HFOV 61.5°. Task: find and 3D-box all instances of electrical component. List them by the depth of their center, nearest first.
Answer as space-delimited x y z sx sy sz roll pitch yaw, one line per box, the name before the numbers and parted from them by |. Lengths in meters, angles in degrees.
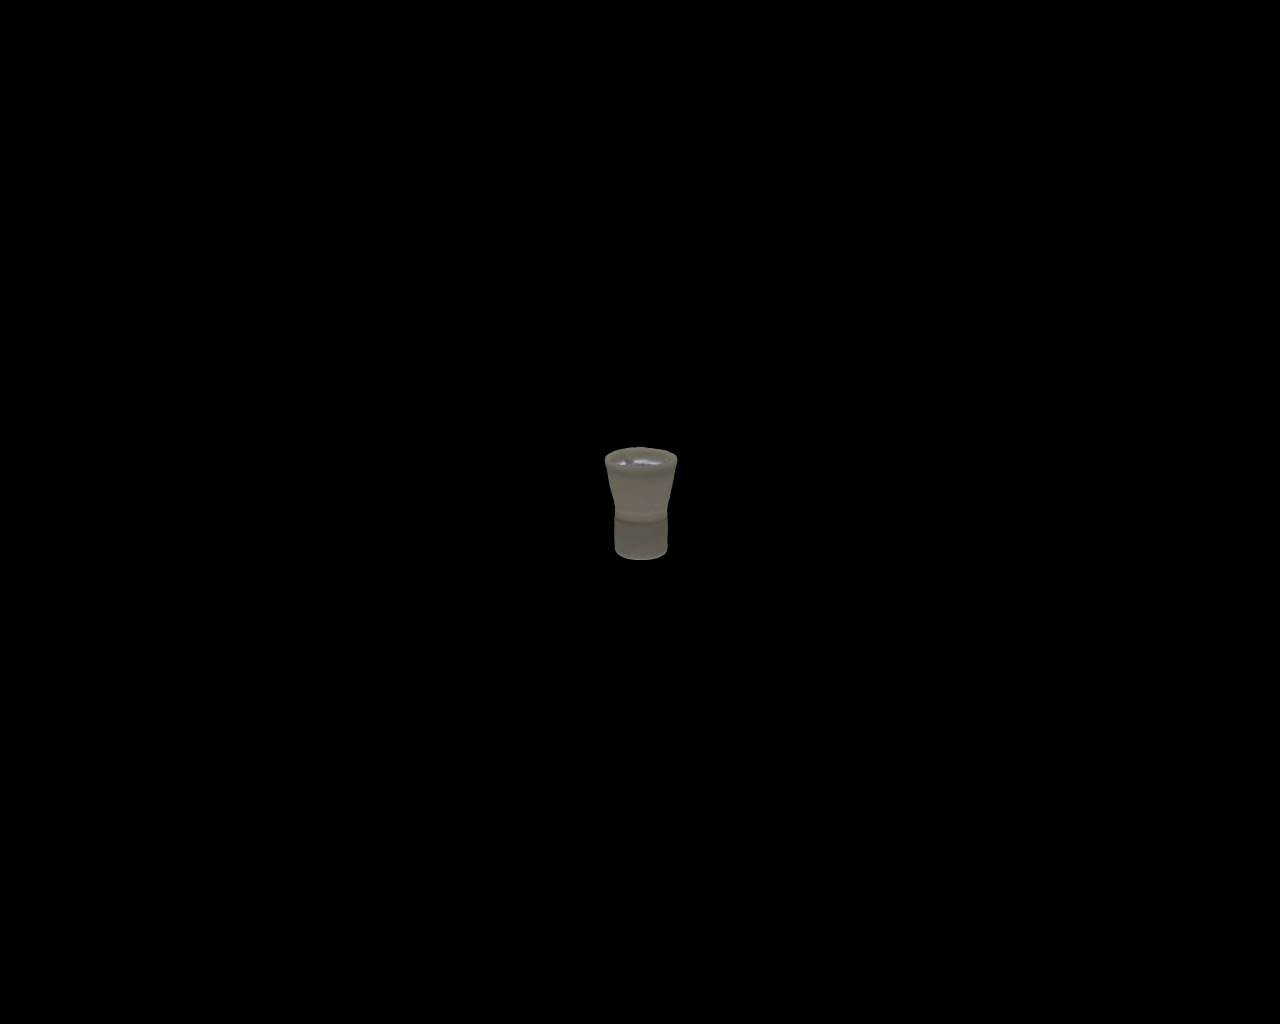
electrical component | 0.001 -0.003 0.650 0.044 0.065 0.044 0 17 0
